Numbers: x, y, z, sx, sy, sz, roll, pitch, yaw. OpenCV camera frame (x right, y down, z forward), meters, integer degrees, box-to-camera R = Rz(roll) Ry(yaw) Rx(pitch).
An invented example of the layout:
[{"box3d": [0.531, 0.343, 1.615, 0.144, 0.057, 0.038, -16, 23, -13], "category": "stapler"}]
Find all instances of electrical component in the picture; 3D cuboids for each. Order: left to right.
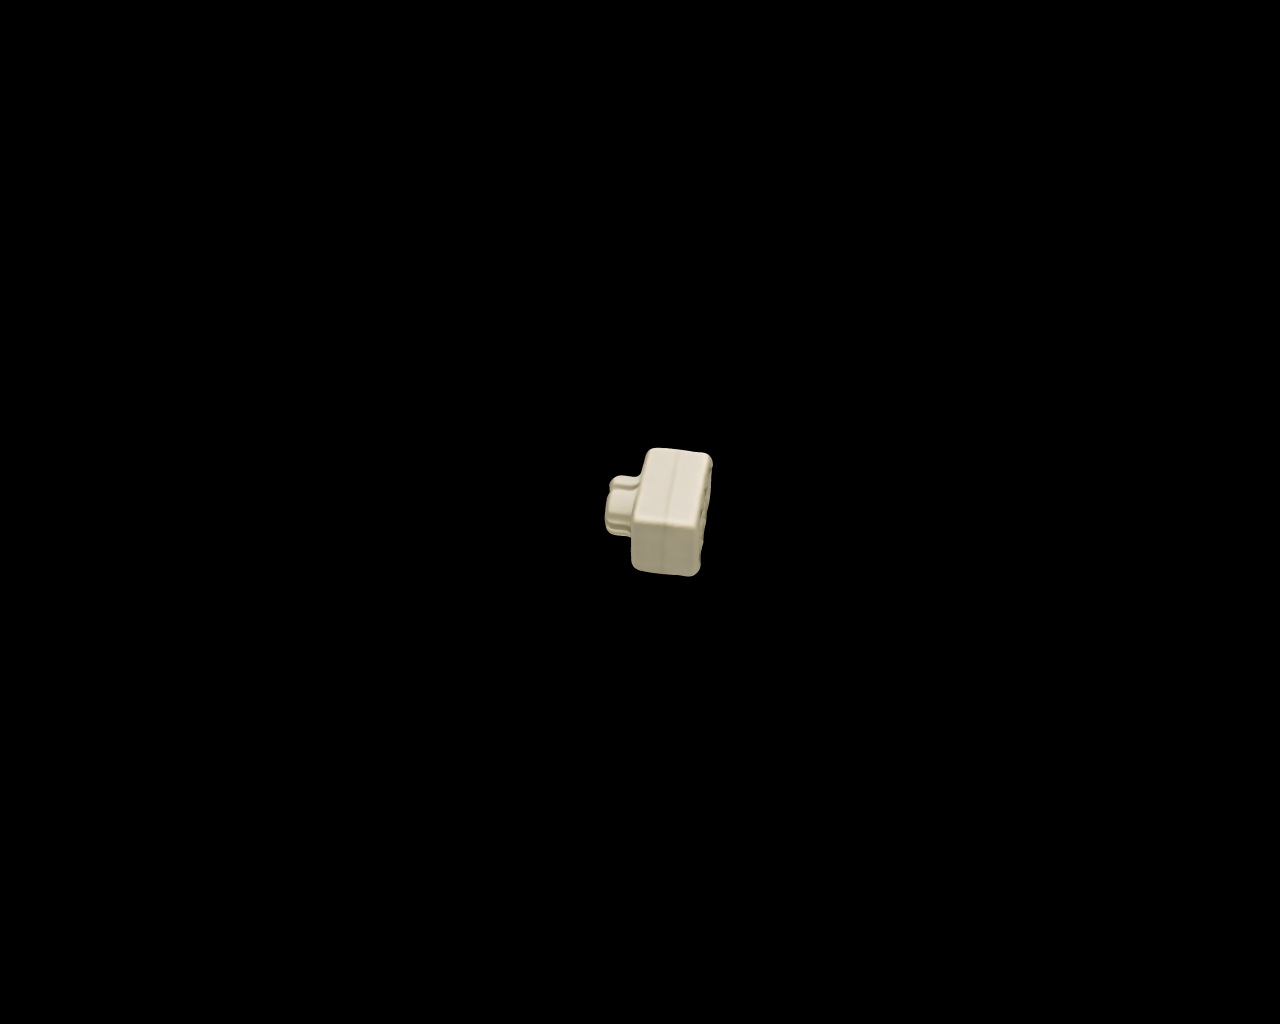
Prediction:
[{"box3d": [0.001, -0.003, 0.650, 0.077, 0.066, 0.047, 7, -43, 7], "category": "electrical component"}]
